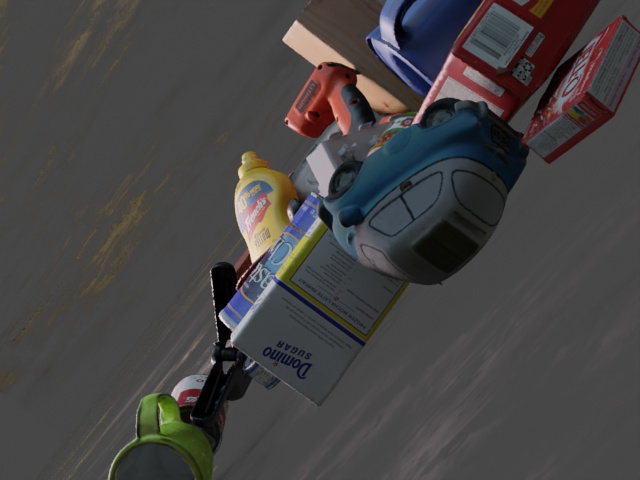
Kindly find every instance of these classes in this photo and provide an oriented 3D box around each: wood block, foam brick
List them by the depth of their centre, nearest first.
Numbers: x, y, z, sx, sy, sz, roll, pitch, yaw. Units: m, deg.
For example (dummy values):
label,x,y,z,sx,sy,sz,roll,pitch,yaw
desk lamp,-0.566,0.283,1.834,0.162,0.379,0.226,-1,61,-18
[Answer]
label,x,y,z,sx,sy,sz,roll,pitch,yaw
wood block,0.066,-0.234,1.350,0.090,0.206,0.091,-55,8,-12
foam brick,-0.076,0.053,1.394,0.051,0.078,0.053,-53,10,-1

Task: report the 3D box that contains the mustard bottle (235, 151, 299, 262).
label,x,y,z,sx,sy,sz,roll,pitch,yaw
mustard bottle,-0.063,-0.029,1.342,0.096,0.058,0.192,-44,55,40

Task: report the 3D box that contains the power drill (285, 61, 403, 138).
label,x,y,z,sx,sy,sz,roll,pitch,yaw
power drill,0.028,-0.107,1.259,0.185,0.057,0.188,-55,46,24

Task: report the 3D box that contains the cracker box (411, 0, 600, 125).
label,x,y,z,sx,sy,sz,roll,pitch,yaw
cracker box,0.148,-0.145,0.862,0.164,0.072,0.214,-55,-4,-18

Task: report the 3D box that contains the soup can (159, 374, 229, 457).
label,x,y,z,sx,sy,sz,roll,pitch,yaw
soup can,-0.136,0.194,1.166,0.068,0.068,0.102,-52,7,10

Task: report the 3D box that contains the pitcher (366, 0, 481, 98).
label,x,y,z,sx,sy,sz,roll,pitch,yaw
pitcher,0.170,-0.271,1.171,0.243,0.145,0.149,-50,8,1

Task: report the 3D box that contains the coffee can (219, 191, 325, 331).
label,x,y,z,sx,sy,sz,roll,pitch,yaw
coffee can,-0.008,0.042,0.954,0.140,0.102,0.103,-53,8,0

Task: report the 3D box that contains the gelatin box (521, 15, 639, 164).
label,x,y,z,sx,sy,sz,roll,pitch,yaw
gelatin box,0.184,-0.105,0.744,0.089,0.030,0.073,-59,10,-33

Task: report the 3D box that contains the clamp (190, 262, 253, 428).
label,x,y,z,sx,sy,sz,roll,pitch,yaw
clamp,-0.097,0.130,1.134,0.210,0.036,0.164,74,-156,-70

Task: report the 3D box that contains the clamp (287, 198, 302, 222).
label,x,y,z,sx,sy,sz,roll,pitch,yaw
clamp,-0.008,0.001,1.176,0.120,0.039,0.172,-8,-44,-38

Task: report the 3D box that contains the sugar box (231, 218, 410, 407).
label,x,y,z,sx,sy,sz,roll,pitch,yaw
sugar box,0.014,0.038,0.880,0.176,0.093,0.048,-52,7,1

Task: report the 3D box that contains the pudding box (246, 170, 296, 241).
label,x,y,z,sx,sy,sz,roll,pitch,yaw
pudding box,-0.032,-0.022,1.420,0.113,0.090,0.039,-56,6,-15

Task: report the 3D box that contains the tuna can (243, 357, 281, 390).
label,x,y,z,sx,sy,sz,roll,pitch,yaw
tuna can,-0.043,0.111,1.107,0.086,0.033,0.086,-52,8,10

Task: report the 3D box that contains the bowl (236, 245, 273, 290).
label,x,y,z,sx,sy,sz,roll,pitch,yaw
bowl,-0.003,0.023,1.070,0.162,0.055,0.162,-36,-10,-8
